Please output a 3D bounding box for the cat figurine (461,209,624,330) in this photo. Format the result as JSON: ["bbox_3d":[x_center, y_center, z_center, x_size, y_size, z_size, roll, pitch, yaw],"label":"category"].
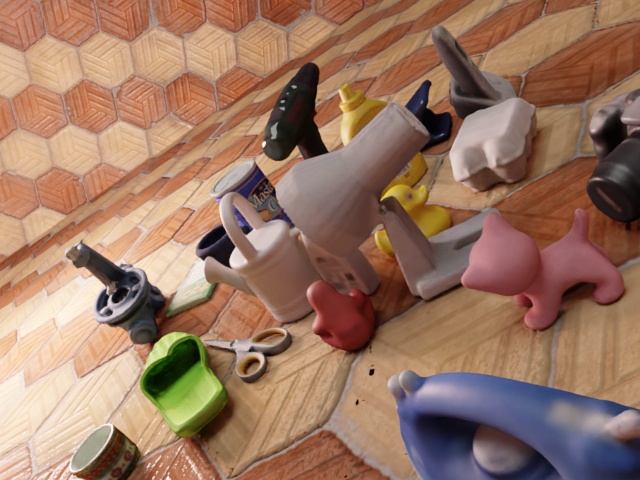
[{"bbox_3d":[0.197,0.018,0.531,0.127,0.118,0.067,-29,26,16],"label":"cat figurine"}]

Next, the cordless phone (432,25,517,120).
[{"bbox_3d":[0.236,-0.272,0.911,0.094,0.185,0.147,-25,27,23],"label":"cordless phone"}]

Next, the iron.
[{"bbox_3d":[0.122,0.137,0.390,0.257,0.142,0.119,-2,42,52],"label":"iron"}]

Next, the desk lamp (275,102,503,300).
[{"bbox_3d":[0.084,-0.038,0.664,0.203,0.214,0.118,-29,26,17],"label":"desk lamp"}]

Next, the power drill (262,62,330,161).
[{"bbox_3d":[-0.013,-0.199,1.083,0.075,0.209,0.230,-14,33,40],"label":"power drill"}]

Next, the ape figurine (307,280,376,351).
[{"bbox_3d":[0.019,0.083,0.682,0.077,0.092,0.076,-32,25,10],"label":"ape figurine"}]

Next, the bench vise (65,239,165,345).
[{"bbox_3d":[-0.392,0.083,1.071,0.122,0.220,0.206,-44,26,-16],"label":"bench vise"}]

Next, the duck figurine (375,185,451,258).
[{"bbox_3d":[0.113,-0.032,0.769,0.104,0.086,0.077,-32,25,11],"label":"duck figurine"}]

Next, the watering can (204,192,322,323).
[{"bbox_3d":[-0.084,0.021,0.805,0.173,0.194,0.100,-37,25,0],"label":"watering can"}]

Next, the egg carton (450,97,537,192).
[{"bbox_3d":[0.244,-0.135,0.799,0.107,0.069,0.150,-15,32,39],"label":"egg carton"}]

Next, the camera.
[{"bbox_3d":[0.323,-0.092,0.579,0.137,0.101,0.142,-40,25,-7],"label":"camera"}]

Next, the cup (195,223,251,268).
[{"bbox_3d":[-0.147,0.022,1.008,0.117,0.095,0.092,-20,29,32],"label":"cup"}]

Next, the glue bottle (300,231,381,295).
[{"bbox_3d":[0.007,0.003,0.743,0.077,0.173,0.037,-6,38,48],"label":"glue bottle"}]

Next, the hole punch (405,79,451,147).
[{"bbox_3d":[0.169,-0.216,1.014,0.101,0.091,0.109,-22,28,29],"label":"hole punch"}]
